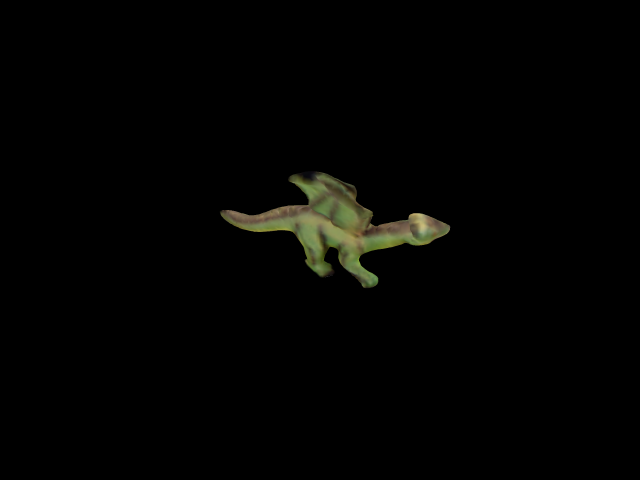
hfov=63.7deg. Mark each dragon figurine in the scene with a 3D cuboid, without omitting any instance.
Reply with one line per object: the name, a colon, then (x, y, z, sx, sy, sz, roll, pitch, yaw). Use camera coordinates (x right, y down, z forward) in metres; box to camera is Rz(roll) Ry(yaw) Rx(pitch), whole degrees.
dragon figurine: (0.003, -0.043, 0.850, 0.411, 0.125, 0.237, 14, -31, 9)
